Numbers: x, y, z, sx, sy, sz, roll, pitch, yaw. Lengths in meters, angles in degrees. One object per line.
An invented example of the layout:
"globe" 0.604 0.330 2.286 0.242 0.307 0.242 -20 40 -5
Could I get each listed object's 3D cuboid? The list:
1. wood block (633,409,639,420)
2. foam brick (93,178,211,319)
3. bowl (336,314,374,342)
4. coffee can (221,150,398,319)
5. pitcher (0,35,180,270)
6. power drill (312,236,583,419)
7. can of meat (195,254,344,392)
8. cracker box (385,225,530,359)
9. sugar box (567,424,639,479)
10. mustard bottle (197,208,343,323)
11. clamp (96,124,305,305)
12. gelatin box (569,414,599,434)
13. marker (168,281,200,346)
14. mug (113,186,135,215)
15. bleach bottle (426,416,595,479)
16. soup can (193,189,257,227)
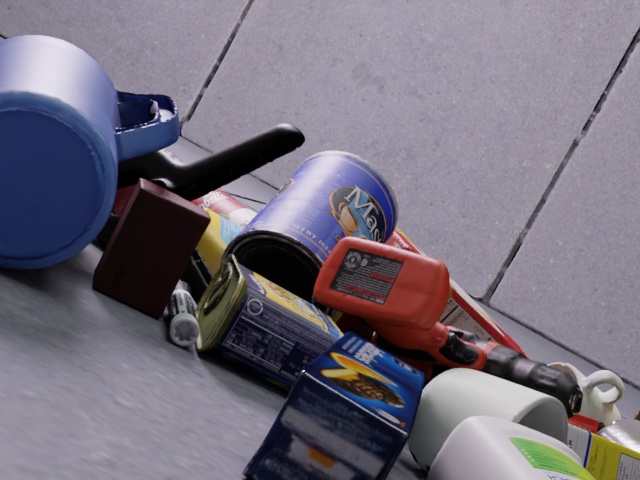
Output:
"wood block" 0.343 0.218 1.053 0.090 0.091 0.205 30 5 20
"foam brick" -0.116 0.004 0.731 0.053 0.078 0.051 27 6 -14
"bowl" 0.001 0.048 1.125 0.162 0.055 0.162 28 4 -2
"coffee can" -0.006 0.001 0.895 0.103 0.103 0.140 29 40 8
"pitcher" -0.186 -0.065 0.725 0.145 0.149 0.243 38 4 -20
"power drill" 0.092 0.074 0.805 0.185 0.057 0.187 13 -22 36
"can of meat" -0.036 0.060 0.729 0.084 0.057 0.102 29 4 -13
"cracker box" 0.109 0.070 1.036 0.213 0.072 0.164 43 5 -22
"sugar box" 0.175 0.161 0.802 0.094 0.048 0.176 2 -20 47
"mustard bottle" -0.071 0.019 0.963 0.191 0.058 0.096 27 18 -16
"clamp" -0.122 -0.019 0.846 0.210 0.164 0.036 4 -22 29
"gelatin box" 0.184 0.161 0.923 0.073 0.030 0.089 24 -18 -40
"marker" -0.095 0.048 0.733 0.020 0.020 0.121 27 4 -13
"mug" -0.187 -0.057 0.981 0.093 0.081 0.117 25 6 -38
"bleach bottle" 0.149 0.176 0.515 0.102 0.068 0.251 25 7 -29
"soup can" -0.086 -0.002 1.070 0.102 0.068 0.068 32 5 36
